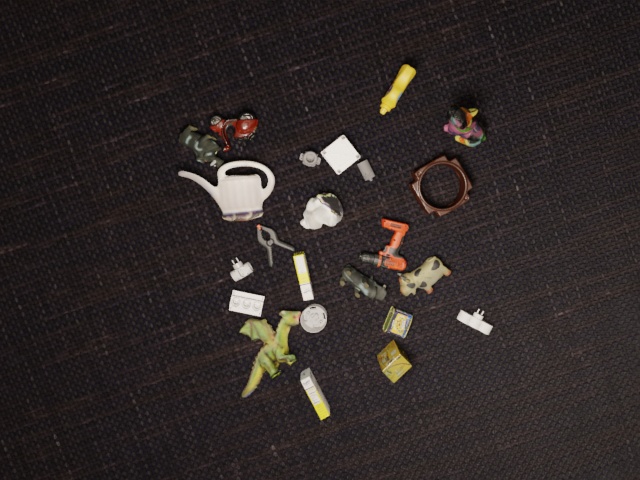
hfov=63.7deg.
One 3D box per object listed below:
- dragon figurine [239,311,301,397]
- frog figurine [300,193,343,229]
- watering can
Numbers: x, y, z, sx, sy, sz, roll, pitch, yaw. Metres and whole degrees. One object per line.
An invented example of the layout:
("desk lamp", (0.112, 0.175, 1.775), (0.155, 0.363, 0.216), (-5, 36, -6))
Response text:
("dragon figurine", (-0.218, 0.415, 1.988), (0.407, 0.122, 0.245), (-38, 77, 16))
("frog figurine", (0.006, -0.098, 1.949), (0.137, 0.126, 0.156), (32, 131, -12))
("watering can", (-0.339, -0.177, 1.913), (0.348, 0.104, 0.223), (-6, 96, -7))
